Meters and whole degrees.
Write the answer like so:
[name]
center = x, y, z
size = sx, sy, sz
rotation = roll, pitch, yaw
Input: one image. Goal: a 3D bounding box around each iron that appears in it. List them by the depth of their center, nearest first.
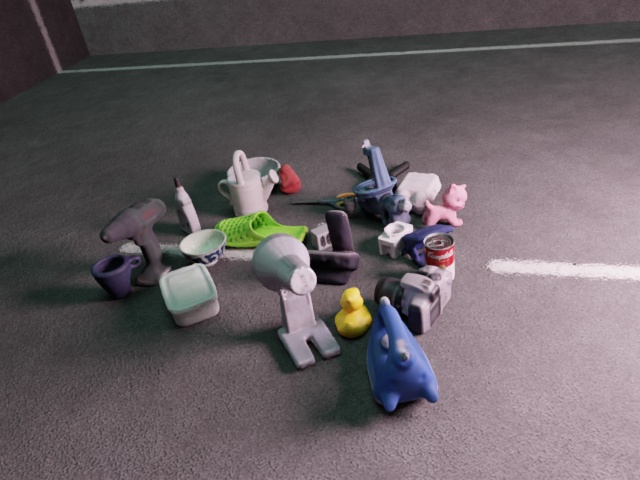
[iron]
center = 0.137, 0.187, 1.072
size = 0.118, 0.142, 0.258
rotation = -11, 33, -3

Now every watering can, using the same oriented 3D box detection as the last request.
[watering can]
center = -0.207, -0.166, 1.638
size = 0.173, 0.194, 0.100
rotation = -14, 34, -7

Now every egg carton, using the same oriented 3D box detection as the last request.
[egg carton]
center = 0.271, -0.132, 1.586
size = 0.107, 0.069, 0.150
rotation = 8, 37, 24

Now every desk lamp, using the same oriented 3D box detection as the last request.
[desk lamp]
center = -0.048, 0.112, 1.165
size = 0.118, 0.214, 0.202
rotation = -20, 35, -16

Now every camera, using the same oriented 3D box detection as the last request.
[camera]
center = 0.194, 0.107, 1.216
size = 0.136, 0.101, 0.143
rotation = 15, 40, 31

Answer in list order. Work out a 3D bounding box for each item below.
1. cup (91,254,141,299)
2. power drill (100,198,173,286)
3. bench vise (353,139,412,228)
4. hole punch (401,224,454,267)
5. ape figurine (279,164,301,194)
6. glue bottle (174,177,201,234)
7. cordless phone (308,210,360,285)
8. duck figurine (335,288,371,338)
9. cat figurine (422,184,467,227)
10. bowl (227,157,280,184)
[cup]
center = -0.490, 0.091, 1.410
size = 0.118, 0.095, 0.091
rotation = -23, 36, -20
[power drill]
center = -0.443, 0.007, 1.422
size = 0.075, 0.209, 0.230
rotation = 1, 35, 15
[bench vise]
center = 0.171, -0.150, 1.499
size = 0.206, 0.220, 0.122
rotation = 20, 43, 37
[hole punch]
center = 0.256, -0.002, 1.375
size = 0.109, 0.091, 0.100
rotation = -19, 35, -15
[ape figurine]
center = -0.099, -0.188, 1.738
size = 0.076, 0.092, 0.078
rotation = 3, 35, 18
[glue bottle]
center = -0.377, -0.097, 1.594
size = 0.037, 0.173, 0.077
rotation = -31, 39, -30
[cordless phone]
center = 0.012, 0.005, 1.337
size = 0.147, 0.185, 0.094
rotation = 1, 35, 15
[duck figurine]
center = 0.067, 0.146, 1.202
size = 0.077, 0.086, 0.104
rotation = 0, 34, 14
[cat figurine]
center = 0.325, -0.094, 1.472
size = 0.128, 0.118, 0.067
rotation = -14, 34, -8
[bowl]
center = -0.201, -0.191, 1.782
size = 0.167, 0.075, 0.167
rotation = -6, 33, 4
